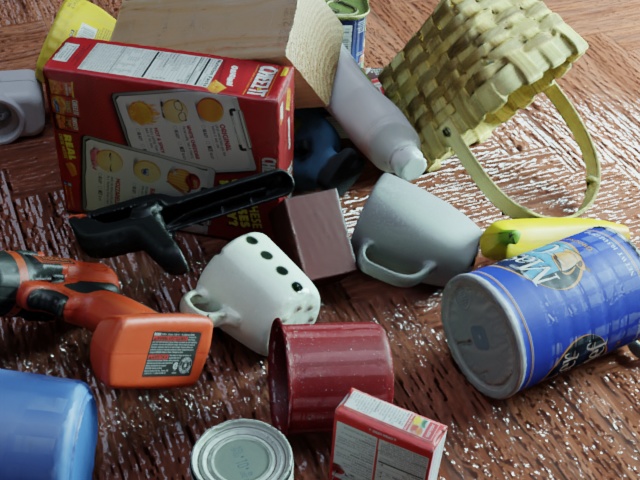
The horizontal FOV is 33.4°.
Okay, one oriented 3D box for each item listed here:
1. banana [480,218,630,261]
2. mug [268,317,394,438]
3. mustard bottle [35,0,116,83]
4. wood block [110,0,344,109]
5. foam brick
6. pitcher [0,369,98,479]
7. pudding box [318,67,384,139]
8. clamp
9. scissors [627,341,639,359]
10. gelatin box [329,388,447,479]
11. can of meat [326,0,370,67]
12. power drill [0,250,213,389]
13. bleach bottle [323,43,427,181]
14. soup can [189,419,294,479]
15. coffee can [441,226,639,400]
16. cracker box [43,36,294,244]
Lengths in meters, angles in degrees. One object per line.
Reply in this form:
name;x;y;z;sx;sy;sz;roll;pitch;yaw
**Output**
banana;0.200;0.001;0.953;0.070;0.037;0.197;11;10;44
mug;0.005;0.103;0.818;0.081;0.093;0.117;-1;3;-12
mustard bottle;-0.196;-0.178;1.133;0.191;0.058;0.096;22;69;-12
wood block;-0.093;-0.181;1.022;0.206;0.090;0.090;0;66;29
foam brick;-0.006;0.001;0.931;0.051;0.053;0.078;-11;81;-21
pitcher;-0.279;0.127;0.724;0.243;0.149;0.145;5;39;-1
pudding box;0.032;-0.148;1.153;0.113;0.039;0.090;-4;41;-7
clamp;-0.144;-0.010;0.912;0.210;0.036;0.164;-6;22;30
scissors;0.333;0.048;0.947;0.096;0.016;0.201;25;44;23
gelatin box;0.046;0.154;0.745;0.073;0.089;0.030;20;41;20
can of meat;0.024;-0.247;1.238;0.057;0.084;0.102;0;39;-3
power drill;-0.188;0.053;0.805;0.188;0.057;0.184;22;11;38
bleach bottle;0.024;-0.148;1.053;0.068;0.102;0.251;-43;52;8
soup can;-0.051;0.176;0.703;0.068;0.102;0.068;1;39;-1
coffee can;0.184;0.057;0.861;0.140;0.103;0.103;-18;44;-24
cracker box;-0.132;-0.091;0.977;0.214;0.164;0.072;9;41;8
